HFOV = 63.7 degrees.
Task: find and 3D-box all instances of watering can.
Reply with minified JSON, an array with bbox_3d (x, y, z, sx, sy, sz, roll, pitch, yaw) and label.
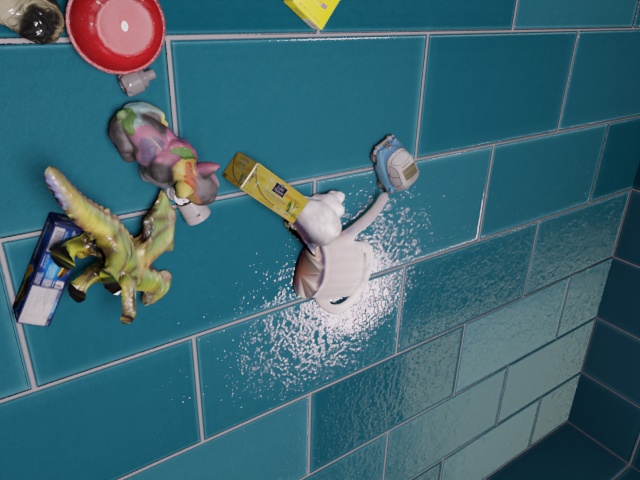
[{"bbox_3d":[0.054,0.036,1.316,0.224,0.105,0.343,2,109,-36],"label":"watering can"}]

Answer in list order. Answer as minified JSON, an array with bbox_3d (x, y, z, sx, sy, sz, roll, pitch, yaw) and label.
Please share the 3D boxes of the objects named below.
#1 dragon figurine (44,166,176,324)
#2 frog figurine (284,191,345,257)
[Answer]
[{"bbox_3d":[-0.360,-0.007,0.966,0.248,0.122,0.400,-61,157,-49],"label":"dragon figurine"},{"bbox_3d":[0.004,-0.061,1.218,0.161,0.139,0.120,-42,146,-12],"label":"frog figurine"}]
